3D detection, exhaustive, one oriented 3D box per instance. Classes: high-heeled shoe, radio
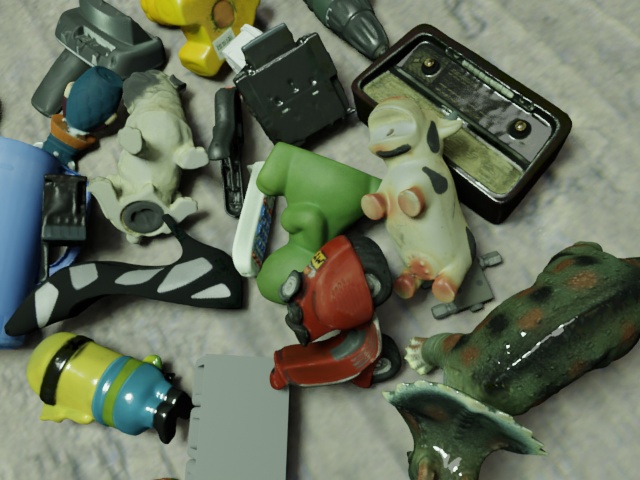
[{"bbox_3d":[-0.214,0.077,0.610,0.249,0.086,0.145,-35,84,-7],"label":"high-heeled shoe"},{"bbox_3d":[0.160,-0.139,0.621,0.131,0.073,0.230,-45,71,-6],"label":"radio"}]

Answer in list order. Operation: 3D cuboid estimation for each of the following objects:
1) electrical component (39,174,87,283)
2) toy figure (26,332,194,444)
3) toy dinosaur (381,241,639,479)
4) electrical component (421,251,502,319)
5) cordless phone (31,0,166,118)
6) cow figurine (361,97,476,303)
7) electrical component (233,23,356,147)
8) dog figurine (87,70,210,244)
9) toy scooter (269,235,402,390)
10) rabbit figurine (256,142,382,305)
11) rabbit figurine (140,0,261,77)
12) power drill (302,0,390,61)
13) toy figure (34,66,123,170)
[{"bbox_3d":[-0.294,-0.011,0.614,0.048,0.075,0.119,1,80,-26],"label":"electrical component"},{"bbox_3d":[-0.229,0.156,0.585,0.180,0.082,0.089,13,105,17],"label":"toy figure"},{"bbox_3d":[0.203,0.085,0.470,0.405,0.192,0.131,-39,86,-2],"label":"toy dinosaur"},{"bbox_3d":[0.160,0.047,0.587,0.094,0.021,0.063,-21,70,1],"label":"electrical component"},{"bbox_3d":[-0.320,-0.236,0.746,0.147,0.088,0.184,36,93,17],"label":"cordless phone"},{"bbox_3d":[0.103,-0.050,0.539,0.086,0.194,0.127,-7,23,42],"label":"cow figurine"},{"bbox_3d":[-0.037,-0.183,0.643,0.115,0.058,0.134,-33,112,-3],"label":"electrical component"},{"bbox_3d":[-0.218,-0.110,0.683,0.172,0.121,0.191,-51,35,20],"label":"dog figurine"},{"bbox_3d":[0.006,0.086,0.522,0.135,0.183,0.075,-18,32,-9],"label":"toy scooter"},{"bbox_3d":[-0.001,-0.002,0.602,0.159,0.121,0.170,22,95,9],"label":"rabbit figurine"},{"bbox_3d":[-0.173,-0.326,0.724,0.173,0.121,0.162,27,75,36],"label":"rabbit figurine"},{"bbox_3d":[0.071,-0.363,0.715,0.207,0.086,0.232,-45,68,2],"label":"power drill"},{"bbox_3d":[-0.315,-0.155,0.707,0.064,0.058,0.154,47,111,5],"label":"toy figure"}]
